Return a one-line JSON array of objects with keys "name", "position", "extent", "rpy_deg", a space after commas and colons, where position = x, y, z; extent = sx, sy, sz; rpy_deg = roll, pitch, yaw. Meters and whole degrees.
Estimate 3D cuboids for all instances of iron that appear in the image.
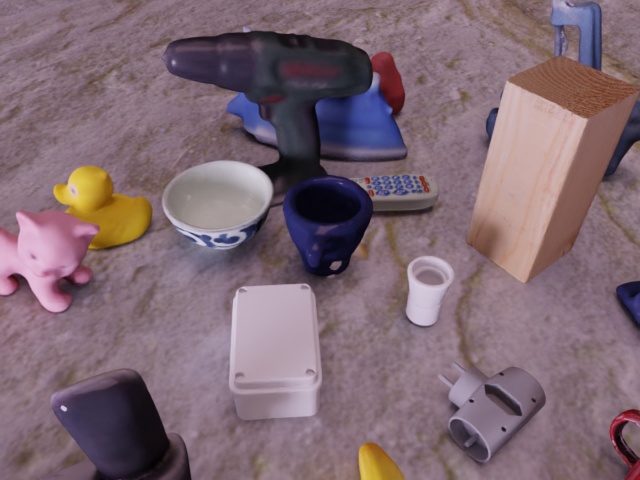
[{"name": "iron", "position": [0.003, -0.202, 0.777], "extent": [0.257, 0.141, 0.119], "rpy_deg": [17, 46, 16]}]

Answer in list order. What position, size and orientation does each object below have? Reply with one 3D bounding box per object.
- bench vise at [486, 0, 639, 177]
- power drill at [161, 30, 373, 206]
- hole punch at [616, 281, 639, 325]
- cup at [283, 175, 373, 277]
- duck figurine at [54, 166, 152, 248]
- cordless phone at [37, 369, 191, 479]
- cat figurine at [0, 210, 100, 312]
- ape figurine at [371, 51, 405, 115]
[{"name": "bench vise", "position": [0.333, -0.200, 0.725], "extent": [0.207, 0.220, 0.121], "rpy_deg": [6, 44, 5]}, {"name": "power drill", "position": [-0.052, -0.144, 0.667], "extent": [0.230, 0.208, 0.075], "rpy_deg": [-14, 46, -15]}, {"name": "hole punch", "position": [0.368, 0.051, 0.557], "extent": [0.108, 0.091, 0.101], "rpy_deg": [-5, 44, -6]}, {"name": "cup", "position": [0.005, 0.002, 0.598], "extent": [0.091, 0.095, 0.118], "rpy_deg": [8, 44, 7]}, {"name": "duck figurine", "position": [-0.247, -0.044, 0.648], "extent": [0.104, 0.086, 0.077], "rpy_deg": [-3, 44, -4]}, {"name": "cordless phone", "position": [-0.165, 0.150, 0.375], "extent": [0.148, 0.185, 0.094], "rpy_deg": [-19, 47, -19]}, {"name": "cat figurine", "position": [-0.281, 0.007, 0.571], "extent": [0.127, 0.118, 0.067], "rpy_deg": [13, 45, 13]}, {"name": "ape figurine", "position": [0.093, -0.236, 0.851], "extent": [0.078, 0.092, 0.076], "rpy_deg": [-25, 49, -24]}]
